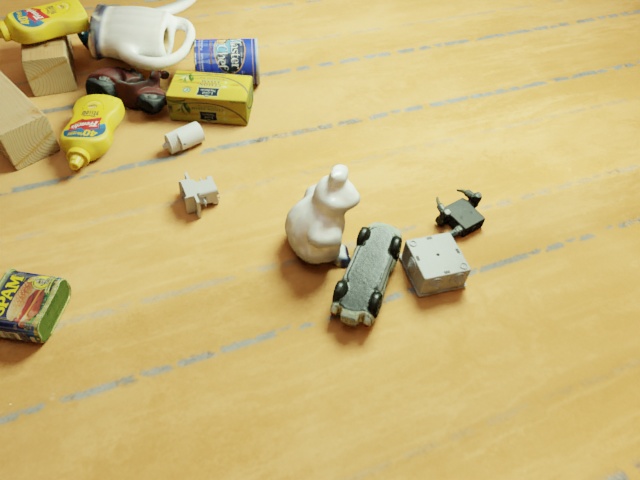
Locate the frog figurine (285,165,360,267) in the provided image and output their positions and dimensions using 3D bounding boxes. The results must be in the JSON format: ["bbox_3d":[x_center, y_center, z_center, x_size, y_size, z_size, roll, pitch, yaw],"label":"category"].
[{"bbox_3d":[0.003,-0.042,0.842,0.123,0.155,0.141,2,50,0],"label":"frog figurine"}]

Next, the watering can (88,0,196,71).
[{"bbox_3d":[-0.396,-0.490,1.179,0.224,0.101,0.356,3,48,-7],"label":"watering can"}]
